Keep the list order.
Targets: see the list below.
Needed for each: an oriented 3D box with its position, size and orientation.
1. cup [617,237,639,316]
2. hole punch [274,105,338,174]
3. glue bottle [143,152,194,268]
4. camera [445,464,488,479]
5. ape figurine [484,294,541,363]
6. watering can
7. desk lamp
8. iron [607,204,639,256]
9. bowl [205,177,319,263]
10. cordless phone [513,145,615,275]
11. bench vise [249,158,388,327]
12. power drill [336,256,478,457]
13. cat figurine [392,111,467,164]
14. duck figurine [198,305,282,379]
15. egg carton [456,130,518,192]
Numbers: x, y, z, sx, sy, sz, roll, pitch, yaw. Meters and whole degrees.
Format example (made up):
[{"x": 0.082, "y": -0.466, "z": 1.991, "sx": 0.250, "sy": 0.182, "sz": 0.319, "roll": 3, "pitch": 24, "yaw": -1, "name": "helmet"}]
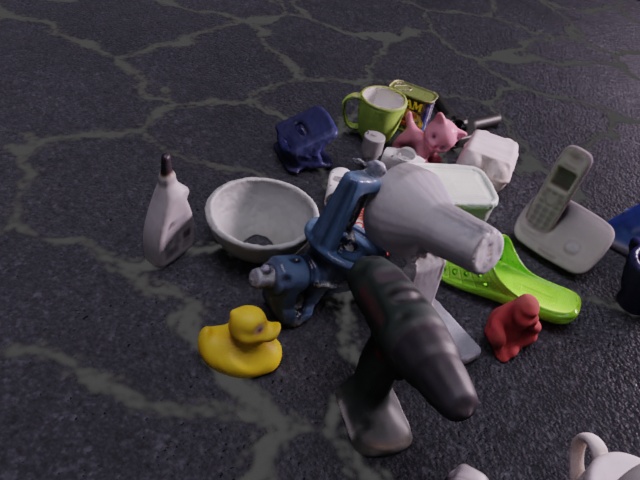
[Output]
[{"x": 0.499, "y": 0.061, "z": 0.891, "sx": 0.092, "sy": 0.095, "sz": 0.117, "roll": 2, "pitch": 41, "yaw": -11, "name": "cup"}, {"x": -0.028, "y": -0.187, "z": 1.050, "sx": 0.101, "sy": 0.091, "sz": 0.108, "roll": -9, "pitch": 45, "yaw": -22, "name": "hole punch"}, {"x": -0.206, "y": -0.045, "z": 0.781, "sx": 0.037, "sy": 0.173, "sz": 0.078, "roll": 28, "pitch": 43, "yaw": 19, "name": "glue bottle"}, {"x": 0.158, "y": 0.299, "z": 0.532, "sx": 0.136, "sy": 0.101, "sz": 0.143, "roll": 27, "pitch": 43, "yaw": 17, "name": "camera"}, {"x": 0.268, "y": 0.111, "z": 0.780, "sx": 0.078, "sy": 0.092, "sz": 0.076, "roll": 6, "pitch": 41, "yaw": -6, "name": "ape figurine"}, {"x": 0.298, "y": 0.261, "z": 0.538, "sx": 0.101, "sy": 0.194, "sz": 0.172, "roll": -19, "pitch": 49, "yaw": -31, "name": "watering can"}, {"x": 0.144, "y": 0.032, "z": 0.746, "sx": 0.118, "sy": 0.213, "sz": 0.202, "roll": -18, "pitch": 49, "yaw": -30, "name": "desk lamp"}, {"x": 0.625, "y": -0.022, "z": 0.981, "sx": 0.258, "sy": 0.141, "sz": 0.119, "roll": 17, "pitch": 41, "yaw": 6, "name": "iron"}, {"x": -0.088, "y": -0.018, "z": 0.855, "sx": 0.167, "sy": 0.075, "sz": 0.167, "roll": 7, "pitch": 41, "yaw": -6, "name": "bowl"}, {"x": 0.412, "y": -0.049, "z": 0.926, "sx": 0.147, "sy": 0.185, "sz": 0.094, "roll": 35, "pitch": 46, "yaw": 25, "name": "cordless phone"}, {"x": 0.016, "y": 0.009, "z": 0.738, "sx": 0.121, "sy": 0.220, "sz": 0.208, "roll": 32, "pitch": 44, "yaw": 22, "name": "bench vise"}, {"x": 0.080, "y": 0.138, "z": 0.614, "sx": 0.076, "sy": 0.208, "sz": 0.229, "roll": -5, "pitch": 43, "yaw": -19, "name": "power drill"}, {"x": 0.212, "y": -0.203, "z": 1.106, "sx": 0.127, "sy": 0.118, "sz": 0.067, "roll": 35, "pitch": 46, "yaw": 25, "name": "cat figurine"}, {"x": -0.095, "y": 0.114, "z": 0.693, "sx": 0.104, "sy": 0.086, "sz": 0.077, "roll": 9, "pitch": 41, "yaw": -4, "name": "duck figurine"}, {"x": 0.326, "y": -0.156, "z": 1.116, "sx": 0.107, "sy": 0.069, "sz": 0.150, "roll": 22, "pitch": 41, "yaw": 11, "name": "egg carton"}]
